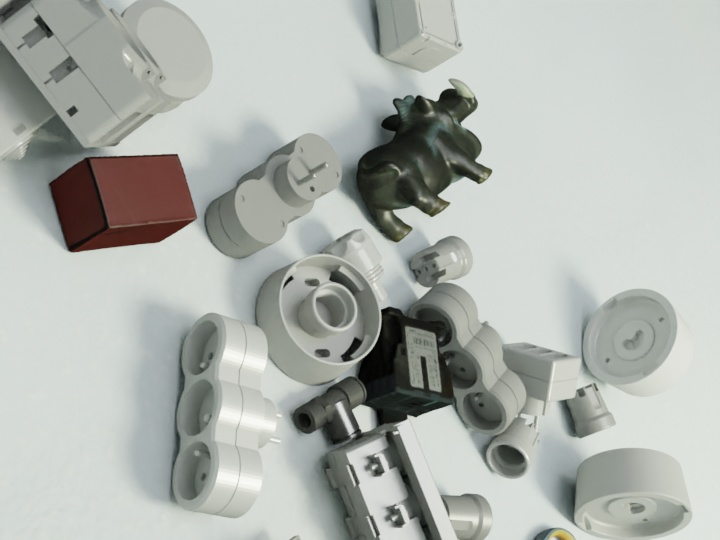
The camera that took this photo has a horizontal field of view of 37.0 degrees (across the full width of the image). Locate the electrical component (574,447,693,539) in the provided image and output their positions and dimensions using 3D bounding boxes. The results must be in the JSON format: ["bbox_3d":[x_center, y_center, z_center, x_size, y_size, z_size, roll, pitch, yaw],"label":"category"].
[{"bbox_3d":[0.257,0.207,1.022,0.108,0.108,0.060,33,45,-32],"label":"electrical component"}]

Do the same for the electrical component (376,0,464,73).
[{"bbox_3d":[0.054,-0.250,1.058,0.062,0.061,0.096,12,64,-43],"label":"electrical component"}]

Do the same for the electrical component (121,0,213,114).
[{"bbox_3d":[-0.154,-0.157,0.802,0.080,0.051,0.080,22,56,-38],"label":"electrical component"}]

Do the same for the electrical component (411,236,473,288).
[{"bbox_3d":[0.074,-0.007,0.981,0.046,0.040,0.040,-22,88,-43],"label":"electrical component"}]

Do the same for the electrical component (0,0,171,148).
[{"bbox_3d":[-0.203,-0.173,0.699,0.186,0.060,0.105,53,2,-7],"label":"electrical component"}]

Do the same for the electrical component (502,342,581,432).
[{"bbox_3d":[0.161,0.112,1.001,0.047,0.066,0.076,-1,101,-47],"label":"electrical component"}]

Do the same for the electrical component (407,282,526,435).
[{"bbox_3d":[0.104,0.071,0.963,0.138,0.052,0.074,59,41,-7],"label":"electrical component"}]

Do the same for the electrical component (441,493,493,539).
[{"bbox_3d":[0.079,0.203,0.886,0.046,0.040,0.040,13,63,-36],"label":"electrical component"}]

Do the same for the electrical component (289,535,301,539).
[{"bbox_3d":[-0.056,0.236,0.708,0.121,0.063,0.078,-25,90,-49],"label":"electrical component"}]

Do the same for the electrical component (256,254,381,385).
[{"bbox_3d":[-0.034,0.038,0.845,0.099,0.064,0.099,12,65,-28],"label":"electrical component"}]

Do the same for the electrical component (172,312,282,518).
[{"bbox_3d":[-0.084,0.104,0.751,0.074,0.052,0.138,22,58,-39],"label":"electrical component"}]

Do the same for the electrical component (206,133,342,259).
[{"bbox_3d":[-0.055,-0.066,0.846,0.052,0.074,0.138,56,42,-12],"label":"electrical component"}]

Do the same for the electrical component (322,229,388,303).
[{"bbox_3d":[0.000,0.000,0.896,0.062,0.043,0.043,58,41,-10],"label":"electrical component"}]

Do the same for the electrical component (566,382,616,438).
[{"bbox_3d":[0.228,0.140,1.073,0.040,0.040,0.046,-8,73,-48],"label":"electrical component"}]

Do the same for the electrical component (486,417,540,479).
[{"bbox_3d":[0.140,0.159,0.971,0.040,0.040,0.046,57,35,-9],"label":"electrical component"}]

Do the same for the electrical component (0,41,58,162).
[{"bbox_3d":[-0.250,-0.109,0.680,0.099,0.048,0.099,53,43,-16],"label":"electrical component"}]

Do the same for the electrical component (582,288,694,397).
[{"bbox_3d":[0.295,0.080,1.123,0.060,0.108,0.108,34,49,-39],"label":"electrical component"}]

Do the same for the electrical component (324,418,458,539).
[{"bbox_3d":[0.025,0.183,0.818,0.063,0.079,0.121,-20,87,-27],"label":"electrical component"}]
